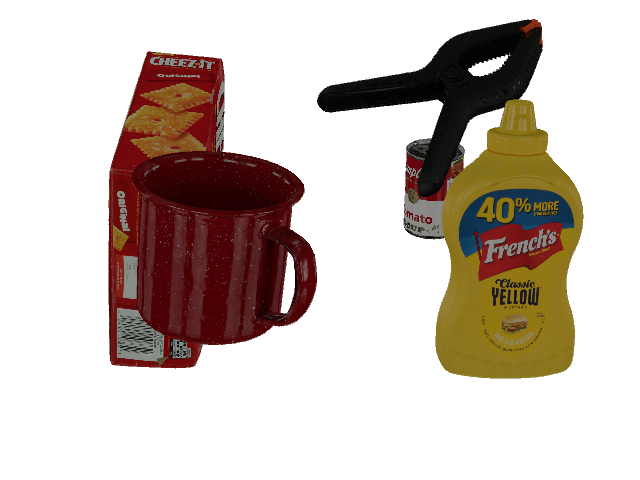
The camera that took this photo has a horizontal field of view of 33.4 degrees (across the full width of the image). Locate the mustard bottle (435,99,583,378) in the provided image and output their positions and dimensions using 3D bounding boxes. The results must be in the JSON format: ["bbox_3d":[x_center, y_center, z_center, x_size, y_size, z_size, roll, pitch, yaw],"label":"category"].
[{"bbox_3d":[0.132,-0.001,0.742,0.096,0.192,0.058,0,16,-2],"label":"mustard bottle"}]

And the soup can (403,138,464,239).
[{"bbox_3d":[0.133,-0.061,1.259,0.068,0.102,0.068,0,27,0],"label":"soup can"}]

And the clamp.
[{"bbox_3d":[0.122,-0.129,0.957,0.210,0.165,0.036,-29,-38,-9],"label":"clamp"}]

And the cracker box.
[{"bbox_3d":[-0.114,-0.030,0.821,0.072,0.164,0.213,4,31,-3],"label":"cracker box"}]

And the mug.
[{"bbox_3d":[-0.049,0.008,0.580,0.117,0.081,0.093,22,28,31],"label":"mug"}]
